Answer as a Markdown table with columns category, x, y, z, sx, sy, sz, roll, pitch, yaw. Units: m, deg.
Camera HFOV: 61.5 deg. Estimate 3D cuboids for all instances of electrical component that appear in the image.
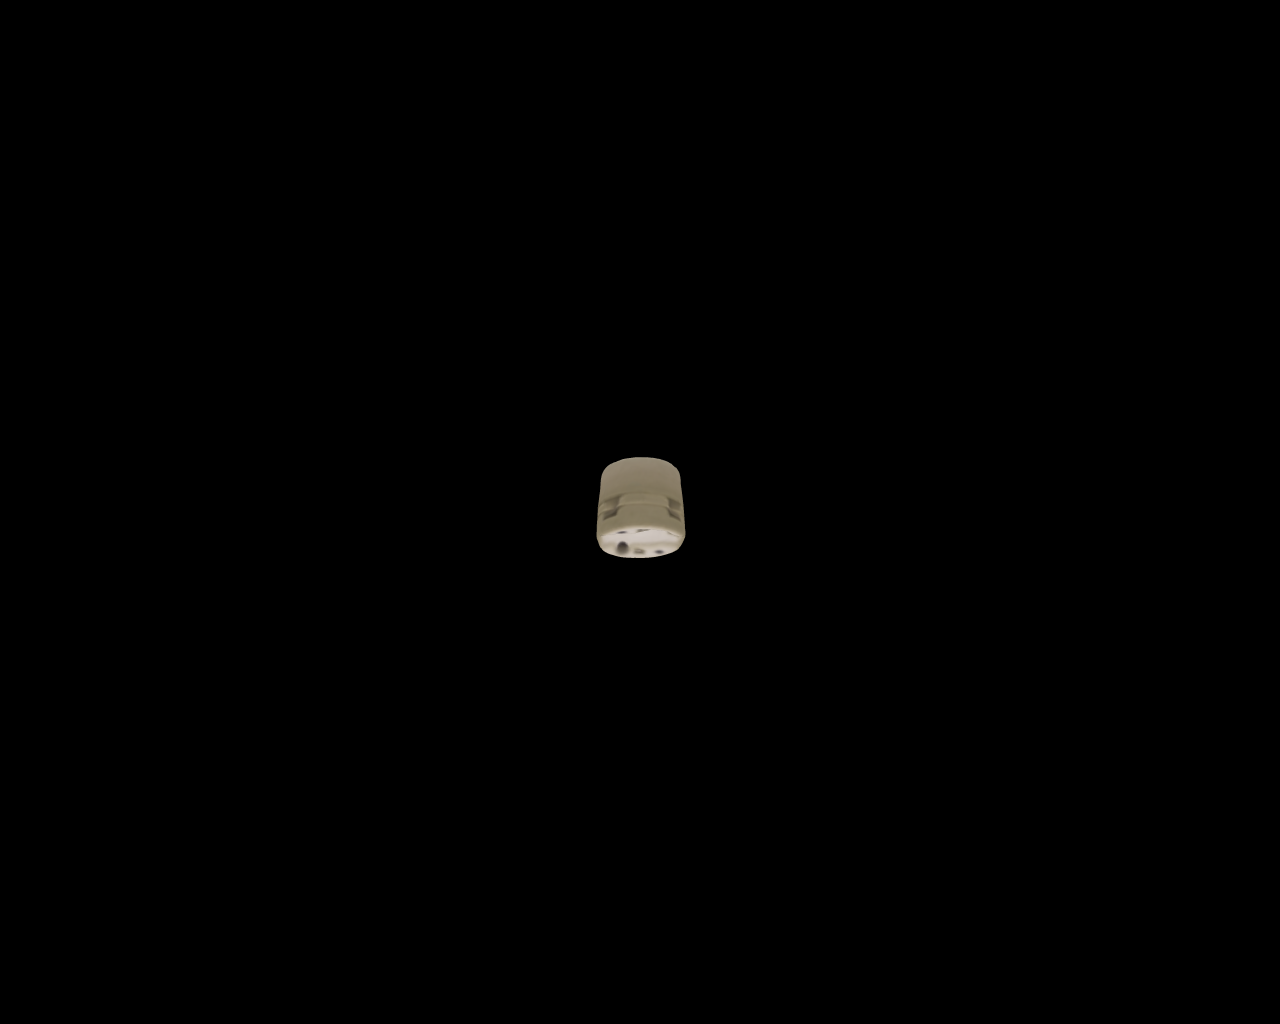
| category | x | y | z | sx | sy | sz | roll | pitch | yaw |
| --- | --- | --- | --- | --- | --- | --- | --- | --- | --- |
| electrical component | 0.001 | -0.003 | 0.650 | 0.055 | 0.047 | 0.055 | 0 | -23 | 0 |
